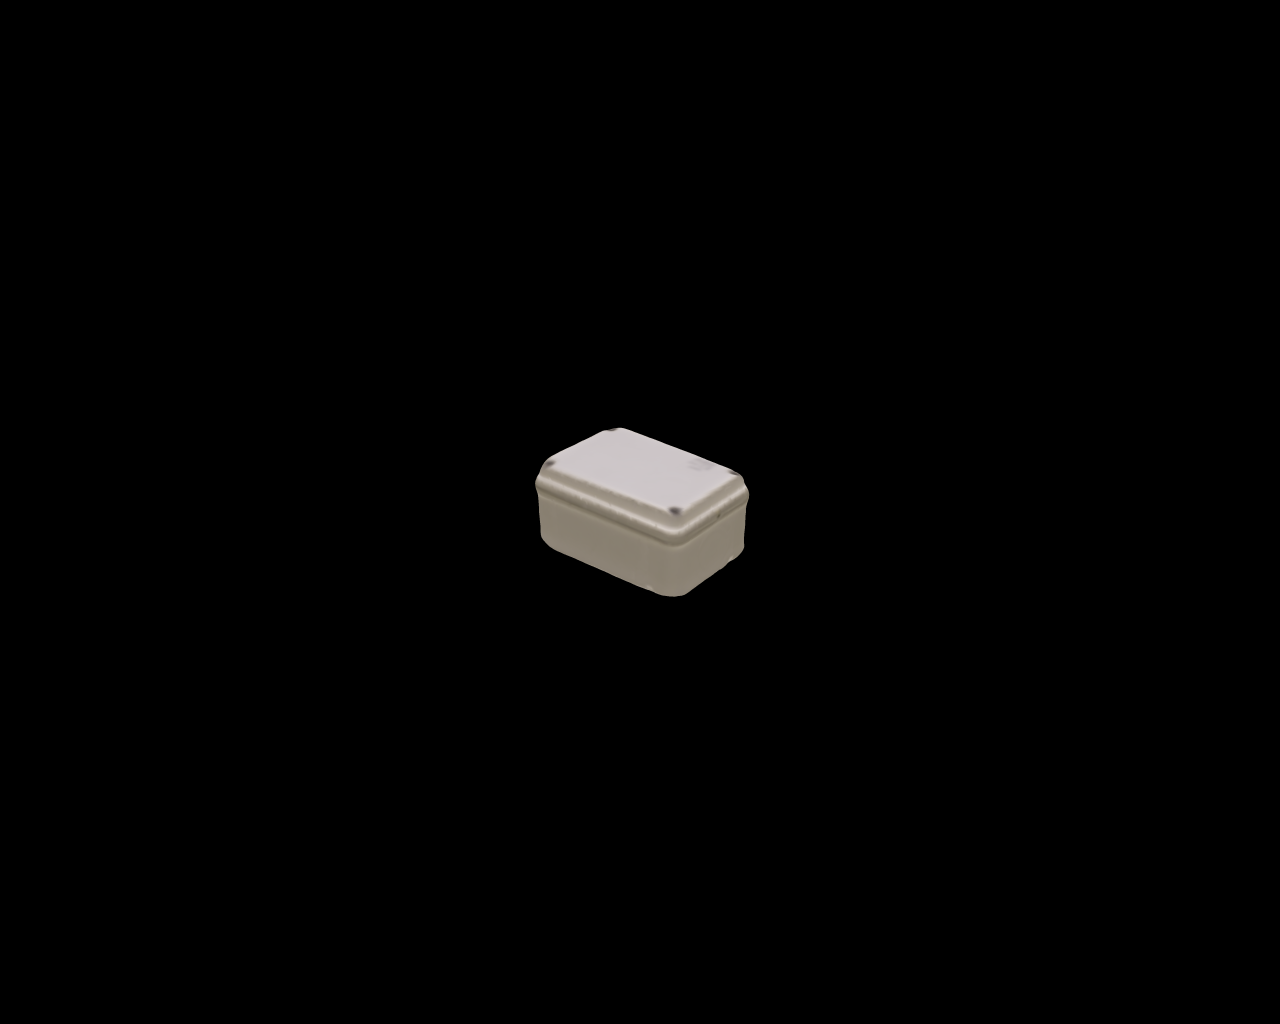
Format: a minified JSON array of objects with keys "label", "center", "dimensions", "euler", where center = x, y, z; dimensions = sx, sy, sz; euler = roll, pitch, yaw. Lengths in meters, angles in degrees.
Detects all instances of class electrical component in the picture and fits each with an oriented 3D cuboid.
[{"label":"electrical component","center":[0.001,-0.003,0.650],"dimensions":[0.113,0.057,0.078],"euler":[22,37,34]}]
